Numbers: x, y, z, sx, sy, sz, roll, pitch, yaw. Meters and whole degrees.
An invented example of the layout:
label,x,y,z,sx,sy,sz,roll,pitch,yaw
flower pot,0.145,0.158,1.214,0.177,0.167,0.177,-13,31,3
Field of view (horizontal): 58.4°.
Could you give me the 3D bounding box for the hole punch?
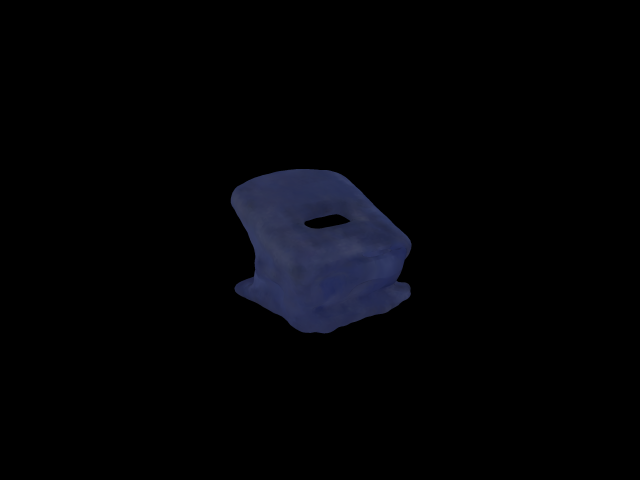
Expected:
label,x,y,z,sx,sy,sz,roll,pitch,yaw
hole punch,0.004,0.001,0.400,0.109,0.091,0.100,-14,22,-37
